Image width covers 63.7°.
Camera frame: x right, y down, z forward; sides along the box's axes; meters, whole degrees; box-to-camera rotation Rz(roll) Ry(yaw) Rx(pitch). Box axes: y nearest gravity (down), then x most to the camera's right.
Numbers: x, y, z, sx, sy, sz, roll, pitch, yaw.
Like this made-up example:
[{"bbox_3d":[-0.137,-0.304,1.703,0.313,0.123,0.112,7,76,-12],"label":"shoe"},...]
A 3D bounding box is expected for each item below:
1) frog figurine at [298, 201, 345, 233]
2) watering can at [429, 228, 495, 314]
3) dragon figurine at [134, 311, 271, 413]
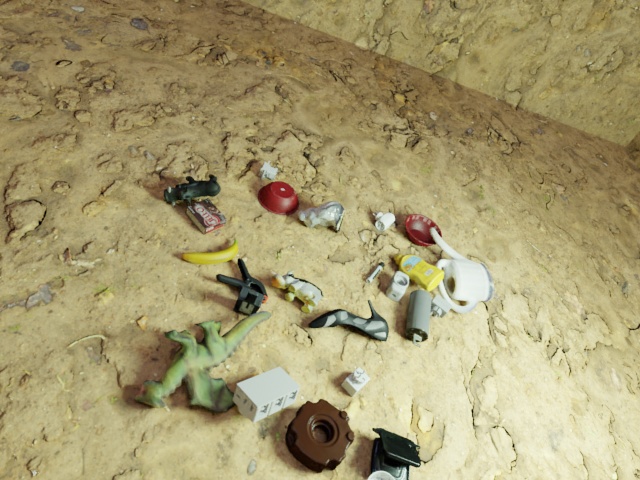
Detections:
[{"bbox_3d":[0.006,-0.095,1.885,0.159,0.122,0.138,19,10,5],"label":"frog figurine"},{"bbox_3d":[0.523,0.110,1.914,0.224,0.102,0.355,7,57,-17],"label":"watering can"},{"bbox_3d":[-0.282,0.333,1.366,0.412,0.120,0.246,-8,70,-30],"label":"dragon figurine"}]
